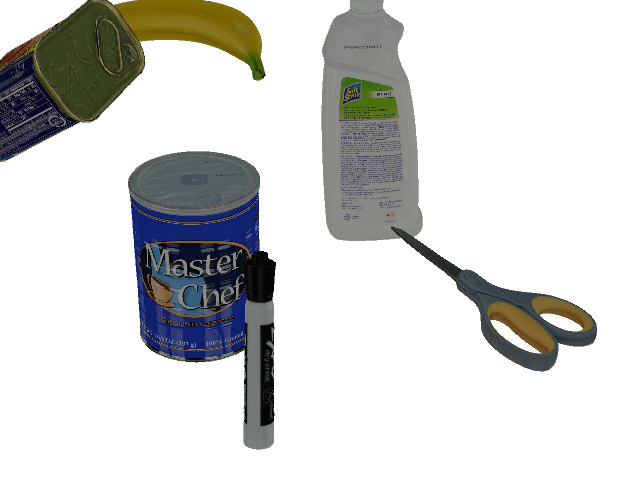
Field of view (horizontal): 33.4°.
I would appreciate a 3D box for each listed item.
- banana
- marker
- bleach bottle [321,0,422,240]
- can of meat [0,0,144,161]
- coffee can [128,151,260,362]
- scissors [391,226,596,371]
[{"bbox_3d":[-0.132,-0.187,0.943,0.198,0.037,0.069,10,47,16],"label":"banana"},{"bbox_3d":[-0.036,0.065,0.635,0.020,0.121,0.020,1,15,-1],"label":"marker"},{"bbox_3d":[0.052,-0.122,1.036,0.102,0.251,0.068,-4,31,-6],"label":"bleach bottle"},{"bbox_3d":[-0.174,-0.102,0.686,0.084,0.057,0.102,-21,25,31],"label":"can of meat"},{"bbox_3d":[-0.099,0.012,0.864,0.103,0.140,0.103,1,29,-1],"label":"coffee can"},{"bbox_3d":[0.136,0.035,0.827,0.096,0.016,0.202,-4,31,-20],"label":"scissors"}]
